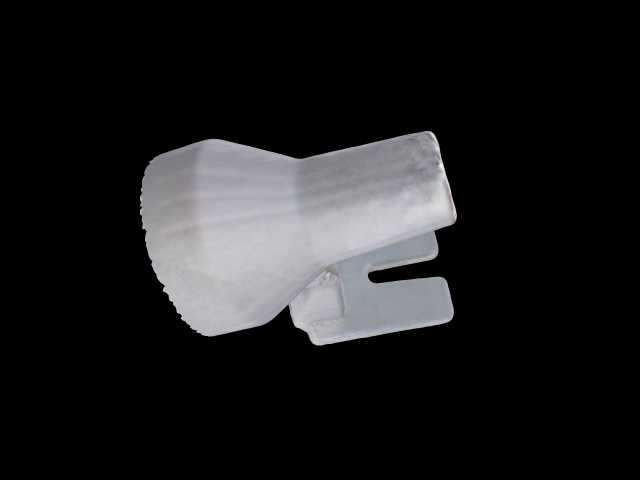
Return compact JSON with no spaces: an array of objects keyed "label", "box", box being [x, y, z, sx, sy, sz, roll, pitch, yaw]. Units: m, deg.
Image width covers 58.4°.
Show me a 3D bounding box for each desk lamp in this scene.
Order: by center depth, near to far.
[{"label":"desk lamp","box":[0.004,0.001,0.400,0.203,0.213,0.118,-10,70,-3]}]
